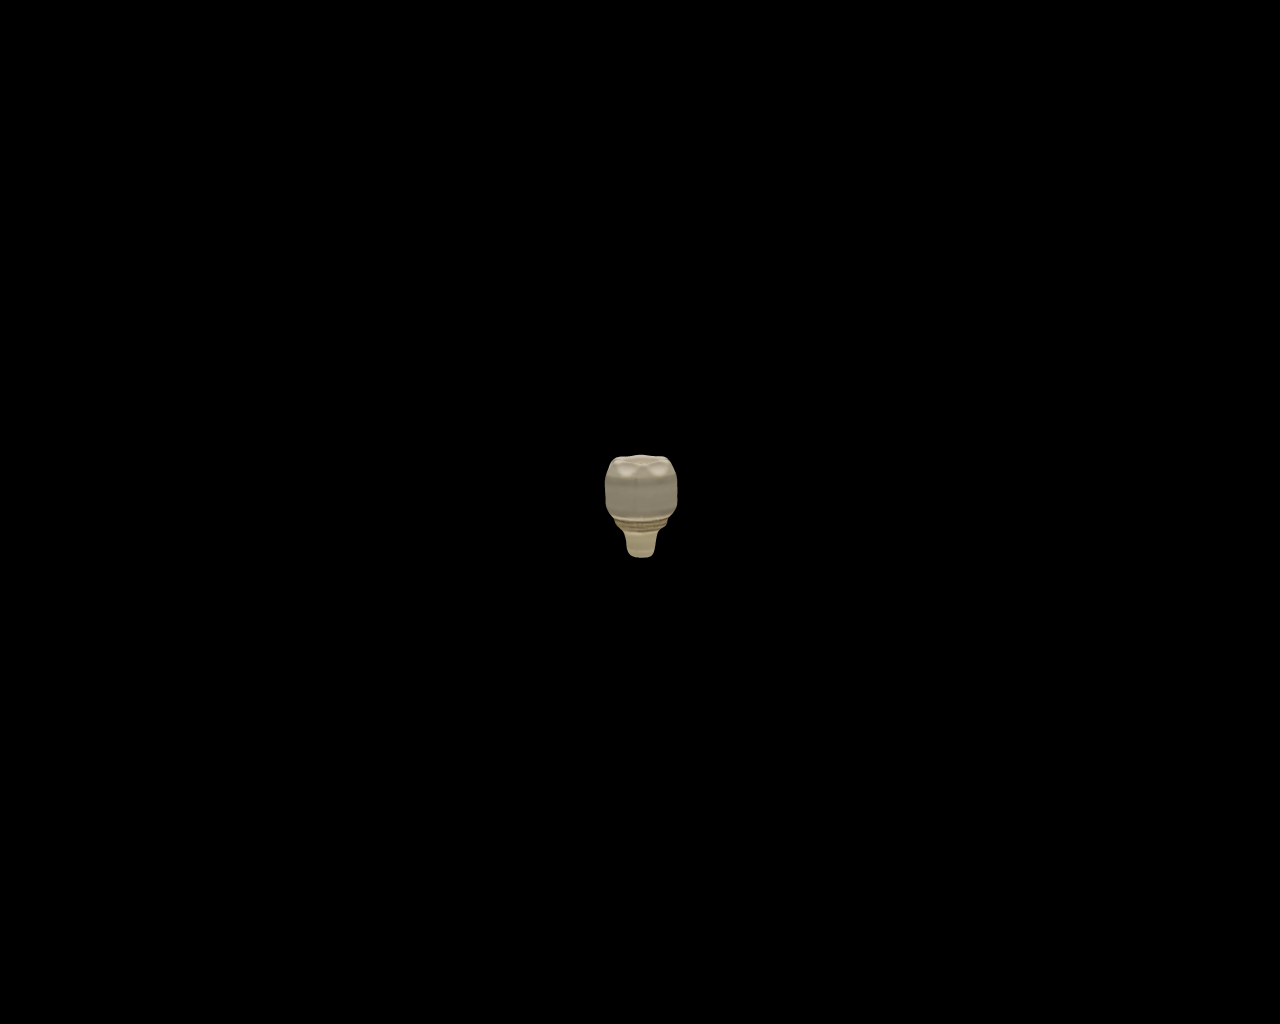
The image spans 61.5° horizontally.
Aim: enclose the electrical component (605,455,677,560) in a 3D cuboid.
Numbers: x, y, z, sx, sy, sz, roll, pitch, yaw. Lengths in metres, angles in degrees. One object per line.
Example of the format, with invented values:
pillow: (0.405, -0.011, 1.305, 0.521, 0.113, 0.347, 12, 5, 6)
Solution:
electrical component: (0.001, -0.003, 0.650, 0.043, 0.062, 0.043, 0, 11, 0)
